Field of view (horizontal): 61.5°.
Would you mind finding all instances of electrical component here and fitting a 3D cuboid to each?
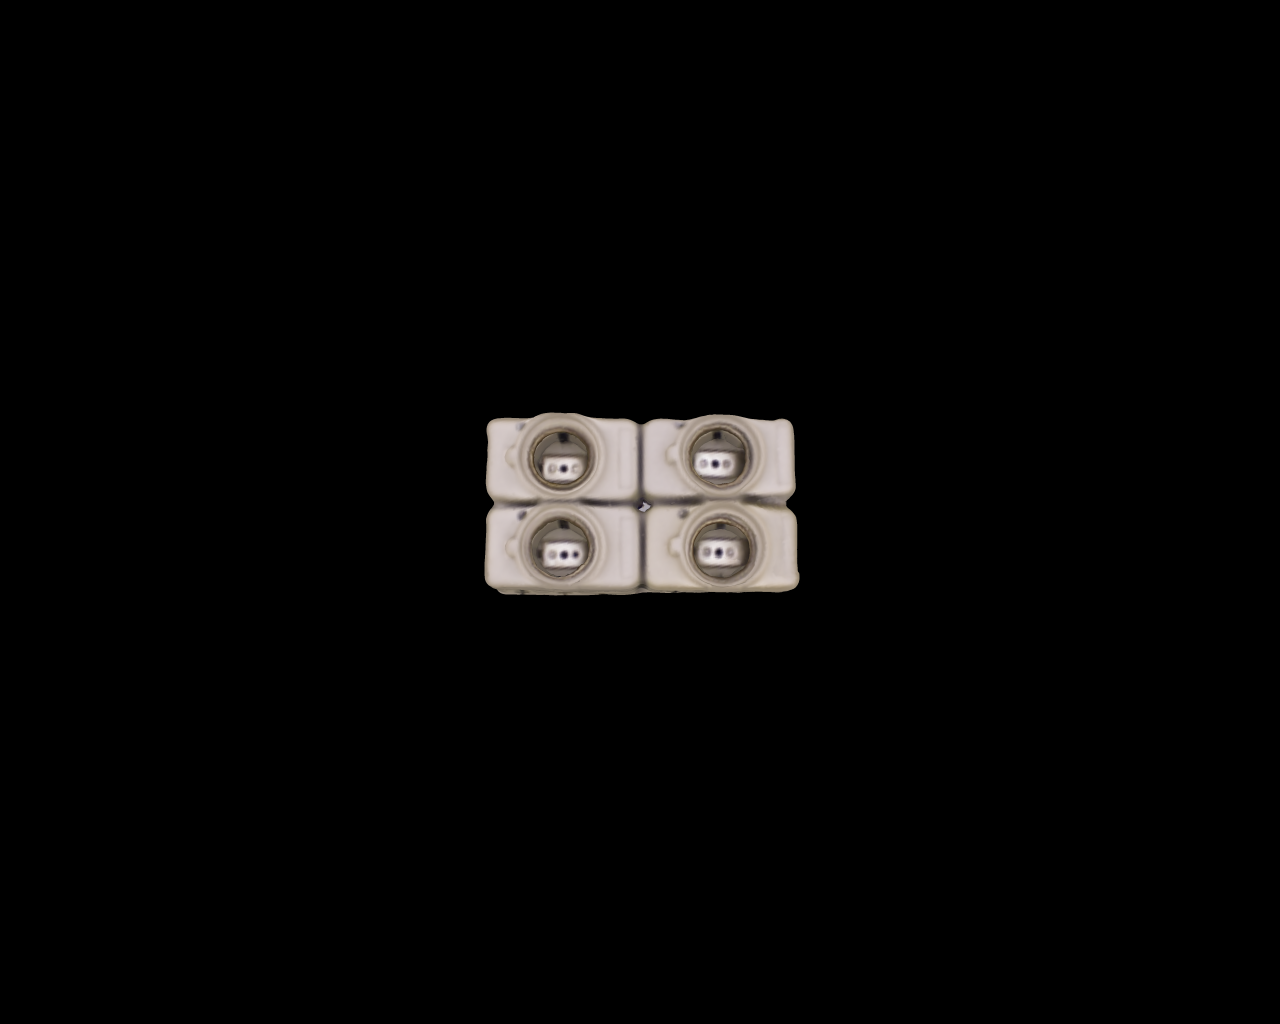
[{"bbox_3d":[0.001,-0.003,0.650,0.186,0.105,0.060,0,-9,0],"label":"electrical component"}]
